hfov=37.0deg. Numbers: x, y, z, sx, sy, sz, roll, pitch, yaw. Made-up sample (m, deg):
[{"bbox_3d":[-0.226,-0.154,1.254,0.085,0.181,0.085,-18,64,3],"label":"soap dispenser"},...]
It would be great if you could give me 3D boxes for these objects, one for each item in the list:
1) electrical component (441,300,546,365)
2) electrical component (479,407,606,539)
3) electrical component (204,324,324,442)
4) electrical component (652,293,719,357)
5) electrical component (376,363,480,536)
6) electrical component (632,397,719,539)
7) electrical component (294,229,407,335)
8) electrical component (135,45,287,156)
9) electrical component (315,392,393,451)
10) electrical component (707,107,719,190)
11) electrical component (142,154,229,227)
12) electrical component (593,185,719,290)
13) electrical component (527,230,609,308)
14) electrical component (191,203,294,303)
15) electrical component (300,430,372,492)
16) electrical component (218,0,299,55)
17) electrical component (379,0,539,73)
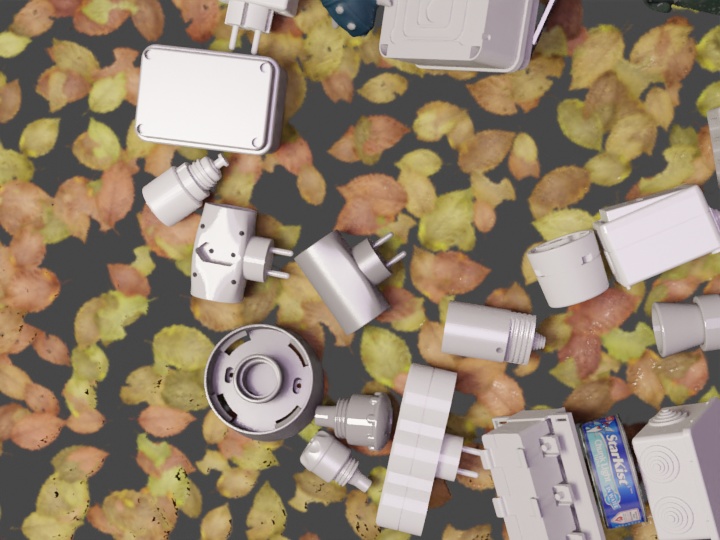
[{"bbox_3d":[0.109,0.052,0.870,0.081,0.043,0.043,9,96,5],"label":"electrical component"},{"bbox_3d":[0.144,0.179,0.860,0.079,0.063,0.121,-12,94,48],"label":"electrical component"},{"bbox_3d":[-0.081,0.093,0.897,0.099,0.064,0.099,-1,81,4],"label":"electrical component"},{"bbox_3d":[0.263,0.043,0.851,0.055,0.045,0.045,-9,94,7],"label":"electrical component"},{"bbox_3d":[0.063,0.150,0.879,0.074,0.052,0.138,13,96,5],"label":"electrical component"},{"bbox_3d":[0.255,0.155,0.835,0.048,0.100,0.099,-14,93,34],"label":"electrical component"},{"bbox_3d":[0.000,0.000,0.878,0.079,0.043,0.077,-35,91,7],"label":"electrical component"},{"bbox_3d":[-0.121,-0.137,0.872,0.113,0.057,0.078,8,96,6],"label":"electrical component"},{"bbox_3d":[-0.006,0.123,0.889,0.062,0.048,0.048,4,95,13],"label":"electrical component"},{"bbox_3d":[0.316,-0.099,0.831,0.077,0.047,0.065,-10,94,7],"label":"electrical component"},{"bbox_3d":[-0.143,-0.069,0.889,0.078,0.040,0.040,-34,90,8],"label":"electrical component"},{"bbox_3d":[0.236,-0.033,0.839,0.096,0.062,0.061,-23,92,8],"label":"electrical component"},{"bbox_3d":[0.167,-0.001,0.854,0.055,0.055,0.047,-20,96,8],"label":"electrical component"},{"bbox_3d":[-0.095,-0.011,0.887,0.079,0.043,0.077,11,96,6],"label":"electrical component"},{"bbox_3d":[-0.018,0.163,0.898,0.061,0.035,0.035,36,98,-1],"label":"electrical component"},{"bbox_3d":[-0.087,-0.213,0.867,0.066,0.047,0.076,13,97,5],"label":"electrical component"},{"bbox_3d":[0.076,-0.193,0.819,0.113,0.057,0.078,15,99,48],"label":"electrical component"}]
